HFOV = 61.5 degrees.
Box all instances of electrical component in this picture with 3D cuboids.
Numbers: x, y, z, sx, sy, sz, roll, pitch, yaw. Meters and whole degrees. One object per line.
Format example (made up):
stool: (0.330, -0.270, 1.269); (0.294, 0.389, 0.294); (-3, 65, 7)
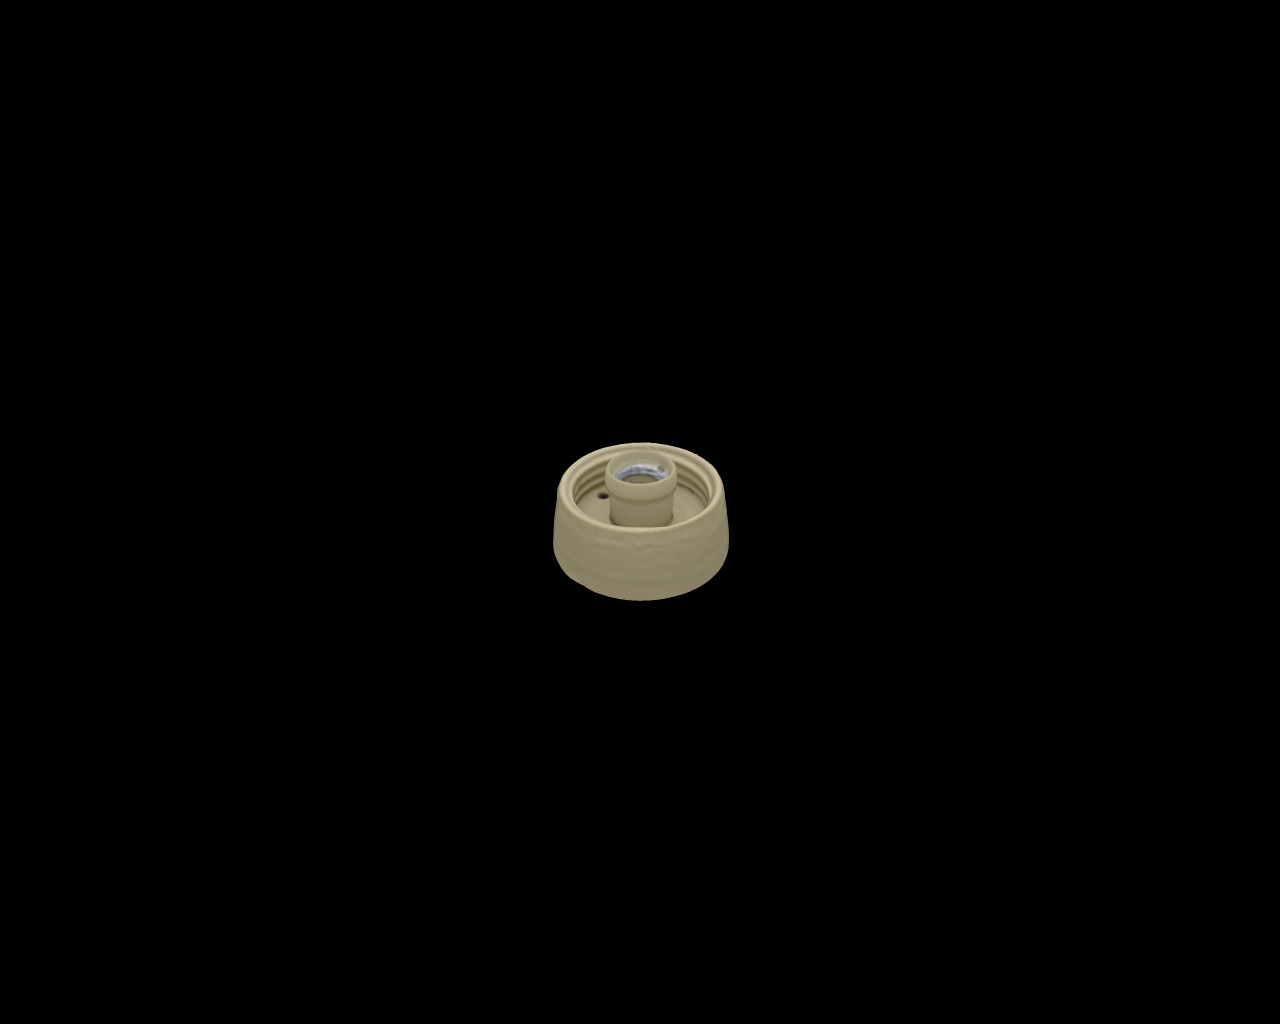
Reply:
electrical component: (0.001, -0.003, 0.650); (0.108, 0.060, 0.108); (0, 35, 0)
